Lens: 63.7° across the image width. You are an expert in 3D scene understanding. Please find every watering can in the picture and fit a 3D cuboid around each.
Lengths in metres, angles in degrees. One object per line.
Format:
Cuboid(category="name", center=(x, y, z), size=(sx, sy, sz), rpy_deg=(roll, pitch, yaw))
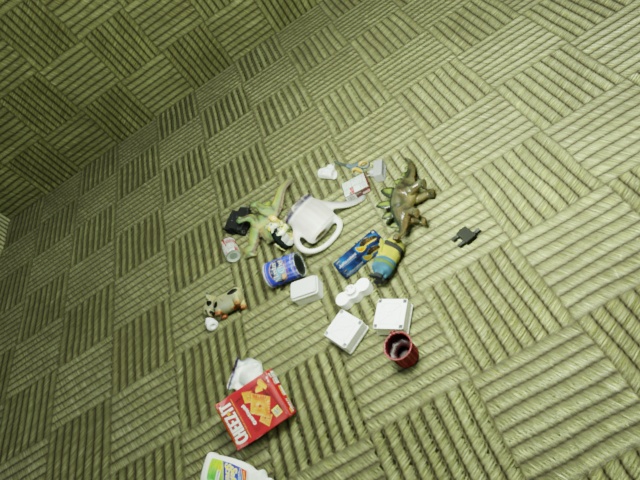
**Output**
Cuboid(category="watering can", center=(0.006, -0.104, 2.070), size=(0.226, 0.102, 0.351), rpy_deg=(39, 75, 11))

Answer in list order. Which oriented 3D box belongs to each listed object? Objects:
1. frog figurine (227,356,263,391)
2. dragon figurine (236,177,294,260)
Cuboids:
Cuboid(category="frog figurine", center=(-0.230, 0.488, 1.789), size=(0.159, 0.120, 0.140), rpy_deg=(18, 55, 3))
Cuboid(category="dragon figurine", center=(-0.204, -0.082, 2.247), size=(0.411, 0.120, 0.246), rpy_deg=(-45, 60, -3))
